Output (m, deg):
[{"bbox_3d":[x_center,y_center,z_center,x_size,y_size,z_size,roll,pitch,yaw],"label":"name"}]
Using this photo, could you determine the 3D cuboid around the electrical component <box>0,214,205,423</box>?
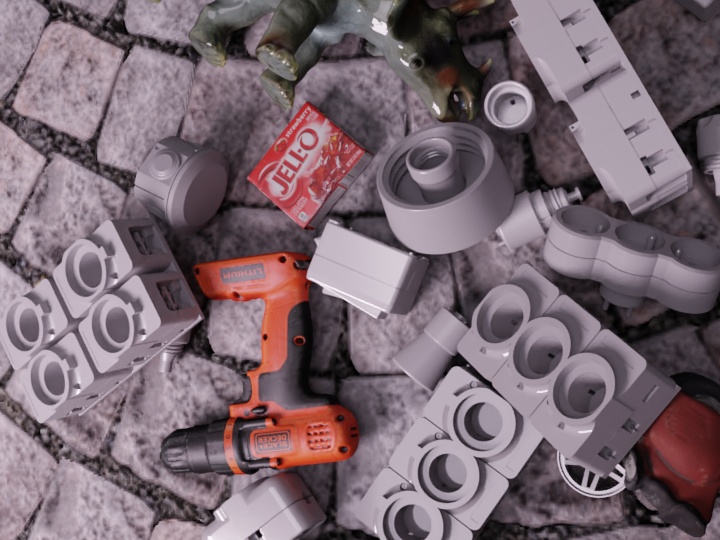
[{"bbox_3d":[-0.238,0.046,0.953,0.186,0.060,0.105,-37,75,30],"label":"electrical component"}]

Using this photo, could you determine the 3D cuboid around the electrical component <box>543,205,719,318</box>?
[{"bbox_3d":[0.212,0.005,0.851,0.138,0.052,0.073,18,124,14],"label":"electrical component"}]

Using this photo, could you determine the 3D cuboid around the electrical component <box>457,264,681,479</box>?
[{"bbox_3d":[0.153,0.072,0.822,0.089,0.062,0.150,-52,42,7],"label":"electrical component"}]

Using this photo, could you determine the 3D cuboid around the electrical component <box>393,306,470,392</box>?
[{"bbox_3d":[0.064,0.063,0.898,0.044,0.044,0.065,41,93,16],"label":"electrical component"}]

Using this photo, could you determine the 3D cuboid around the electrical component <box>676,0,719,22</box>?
[{"bbox_3d":[0.262,-0.242,0.843,0.066,0.077,0.047,44,98,16],"label":"electrical component"}]

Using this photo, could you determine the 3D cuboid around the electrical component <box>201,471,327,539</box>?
[{"bbox_3d":[-0.085,0.218,0.924,0.095,0.054,0.059,-39,75,11],"label":"electrical component"}]

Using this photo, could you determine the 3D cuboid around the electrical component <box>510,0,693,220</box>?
[{"bbox_3d":[0.186,-0.135,0.842,0.060,0.105,0.186,-30,77,13],"label":"electrical component"}]

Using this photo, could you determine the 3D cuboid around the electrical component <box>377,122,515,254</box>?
[{"bbox_3d":[0.065,-0.073,0.872,0.108,0.060,0.108,-14,46,15],"label":"electrical component"}]

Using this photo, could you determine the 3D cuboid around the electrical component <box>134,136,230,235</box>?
[{"bbox_3d":[-0.157,-0.076,0.959,0.051,0.080,0.080,26,93,22],"label":"electrical component"}]

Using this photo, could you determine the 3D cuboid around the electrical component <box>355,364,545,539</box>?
[{"bbox_3d":[0.076,0.163,0.874,0.089,0.062,0.150,35,96,17],"label":"electrical component"}]

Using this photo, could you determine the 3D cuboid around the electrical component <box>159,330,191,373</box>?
[{"bbox_3d":[-0.172,0.062,0.974,0.035,0.035,0.061,11,91,18],"label":"electrical component"}]

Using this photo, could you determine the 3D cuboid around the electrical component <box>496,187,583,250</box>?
[{"bbox_3d":[0.144,-0.047,0.882,0.078,0.040,0.040,-24,79,13],"label":"electrical component"}]

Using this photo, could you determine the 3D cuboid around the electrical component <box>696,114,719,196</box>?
[{"bbox_3d":[0.286,-0.089,0.840,0.043,0.043,0.062,-3,86,17],"label":"electrical component"}]

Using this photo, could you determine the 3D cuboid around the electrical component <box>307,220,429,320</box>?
[{"bbox_3d":[0.000,0.000,0.912,0.096,0.062,0.061,23,92,18],"label":"electrical component"}]

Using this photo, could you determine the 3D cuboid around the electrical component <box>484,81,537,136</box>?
[{"bbox_3d":[0.127,-0.132,0.892,0.040,0.046,0.040,-2,85,17],"label":"electrical component"}]
